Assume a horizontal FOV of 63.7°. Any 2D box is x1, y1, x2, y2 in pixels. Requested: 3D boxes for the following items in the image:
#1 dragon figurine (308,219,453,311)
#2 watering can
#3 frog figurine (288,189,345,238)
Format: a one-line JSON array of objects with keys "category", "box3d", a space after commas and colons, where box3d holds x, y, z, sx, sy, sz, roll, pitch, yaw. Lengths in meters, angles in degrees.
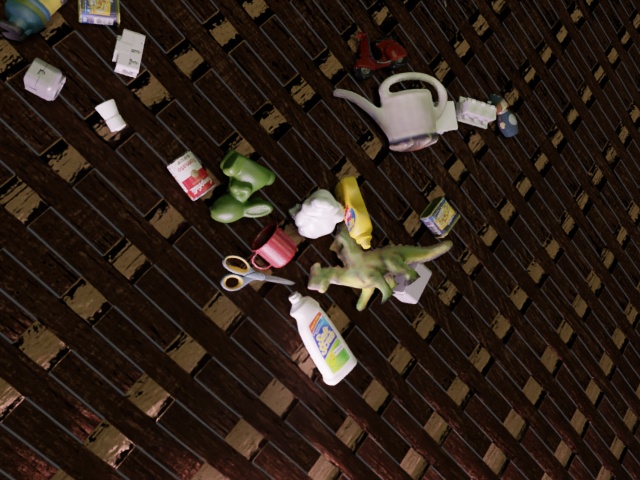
[{"category": "dragon figurine", "box3d": [0.145, 0.035, 1.398, 0.414, 0.121, 0.243, -35, 86, -18]}, {"category": "watering can", "box3d": [0.216, -0.362, 1.484, 0.349, 0.104, 0.224, -12, 93, -14]}, {"category": "frog figurine", "box3d": [0.004, -0.066, 1.315, 0.137, 0.159, 0.123, -2, 90, -27]}]
